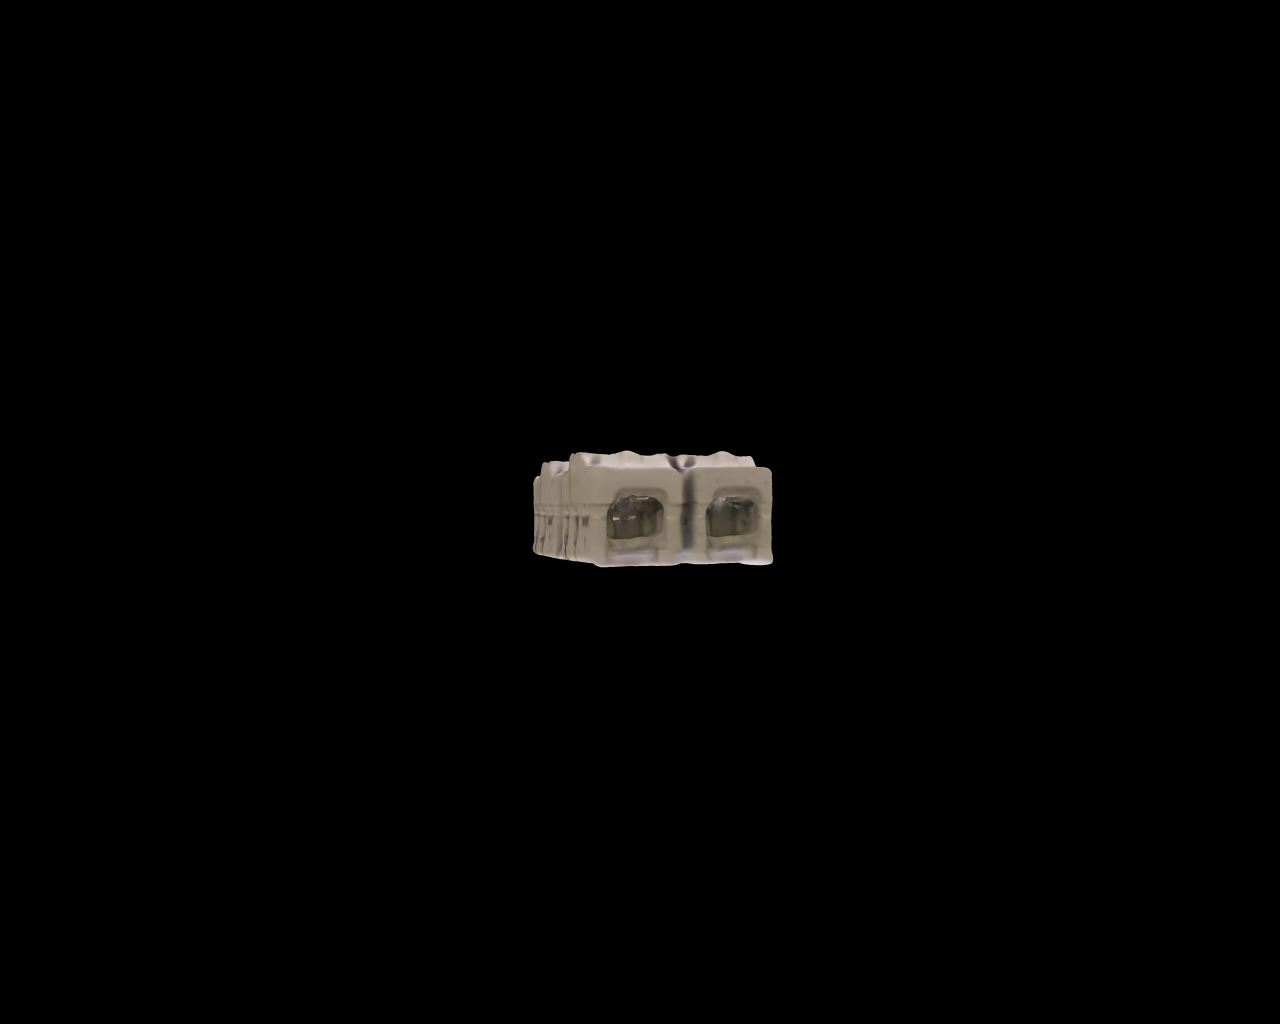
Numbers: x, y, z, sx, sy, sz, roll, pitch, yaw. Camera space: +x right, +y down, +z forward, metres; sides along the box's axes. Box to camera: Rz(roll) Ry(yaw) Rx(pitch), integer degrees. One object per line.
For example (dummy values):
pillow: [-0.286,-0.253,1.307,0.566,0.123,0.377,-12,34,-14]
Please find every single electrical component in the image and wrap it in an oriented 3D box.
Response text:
electrical component: [0.001,-0.003,0.650,0.105,0.060,0.186,0,0,-15]
